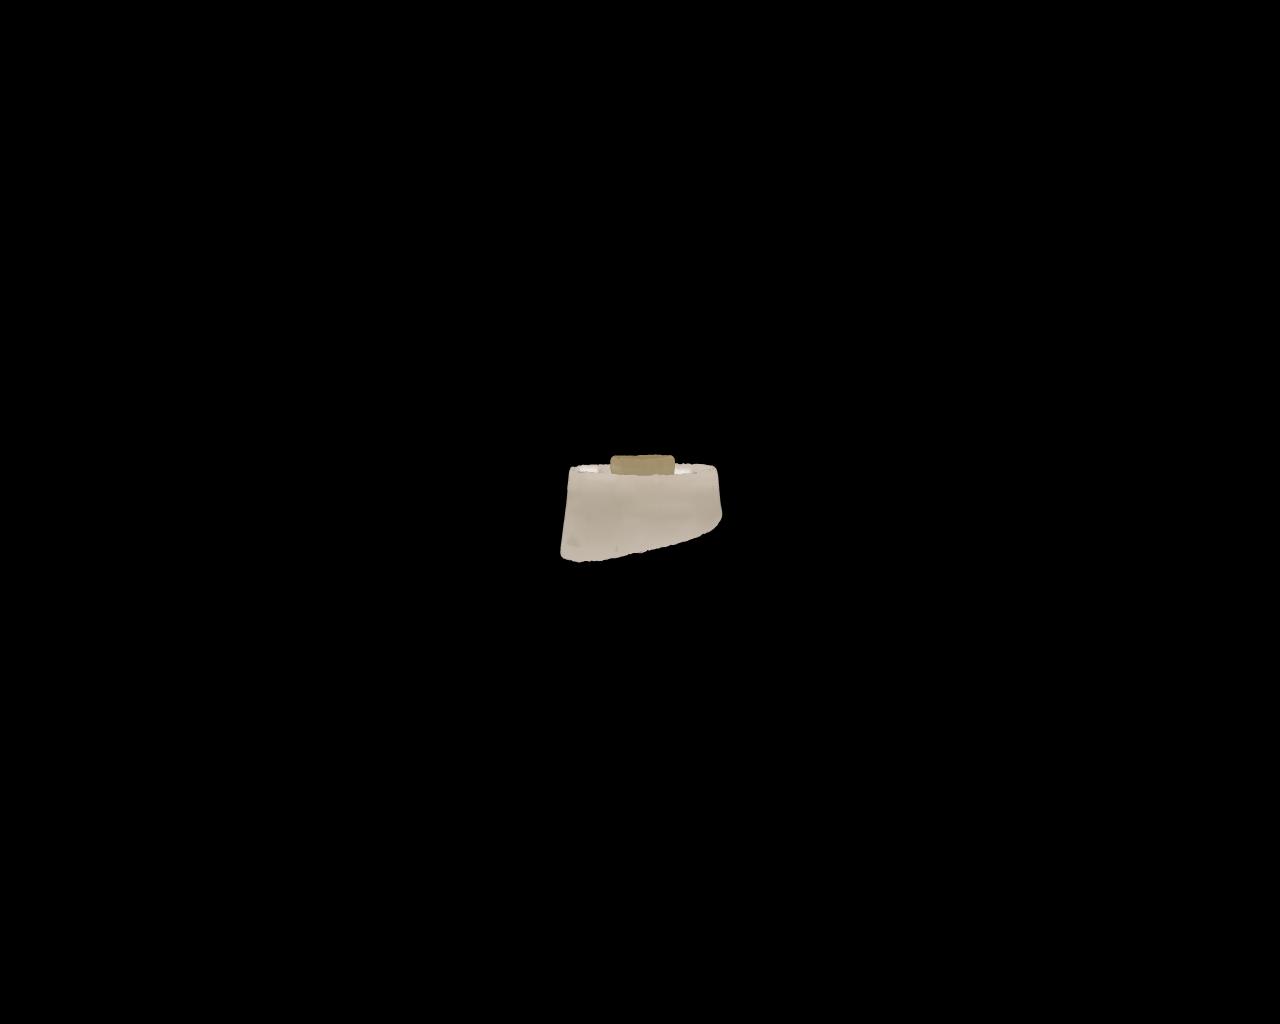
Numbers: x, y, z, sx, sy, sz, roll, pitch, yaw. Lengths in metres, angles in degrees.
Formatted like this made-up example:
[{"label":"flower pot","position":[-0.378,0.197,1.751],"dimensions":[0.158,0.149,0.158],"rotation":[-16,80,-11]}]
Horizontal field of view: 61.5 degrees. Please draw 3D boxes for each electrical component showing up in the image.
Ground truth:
[{"label":"electrical component","position":[0.001,-0.003,0.650],"dimensions":[0.099,0.064,0.099],"rotation":[0,7,0]}]
